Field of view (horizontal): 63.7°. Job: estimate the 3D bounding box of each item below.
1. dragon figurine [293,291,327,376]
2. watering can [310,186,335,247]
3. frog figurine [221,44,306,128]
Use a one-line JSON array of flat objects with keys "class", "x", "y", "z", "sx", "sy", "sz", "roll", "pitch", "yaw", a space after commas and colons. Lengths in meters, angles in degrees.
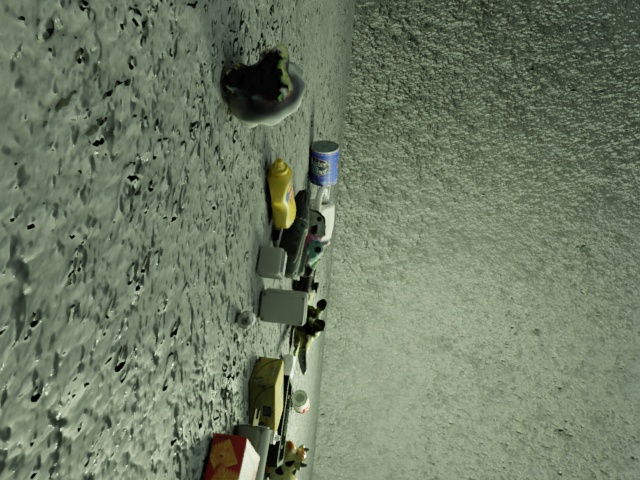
[{"class": "dragon figurine", "x": -0.057, "y": 0.328, "z": 1.793, "sx": 0.237, "sy": 0.122, "sz": 0.421, "roll": 102, "pitch": -3, "yaw": -47}, {"class": "watering can", "x": 0.006, "y": -0.098, "z": 1.954, "sx": 0.352, "sy": 0.104, "sz": 0.222, "roll": -62, "pitch": 158, "yaw": -73}, {"class": "frog figurine", "x": -0.089, "y": -0.247, "z": 0.870, "sx": 0.138, "sy": 0.122, "sz": 0.159, "roll": -50, "pitch": -179, "yaw": -3}]
